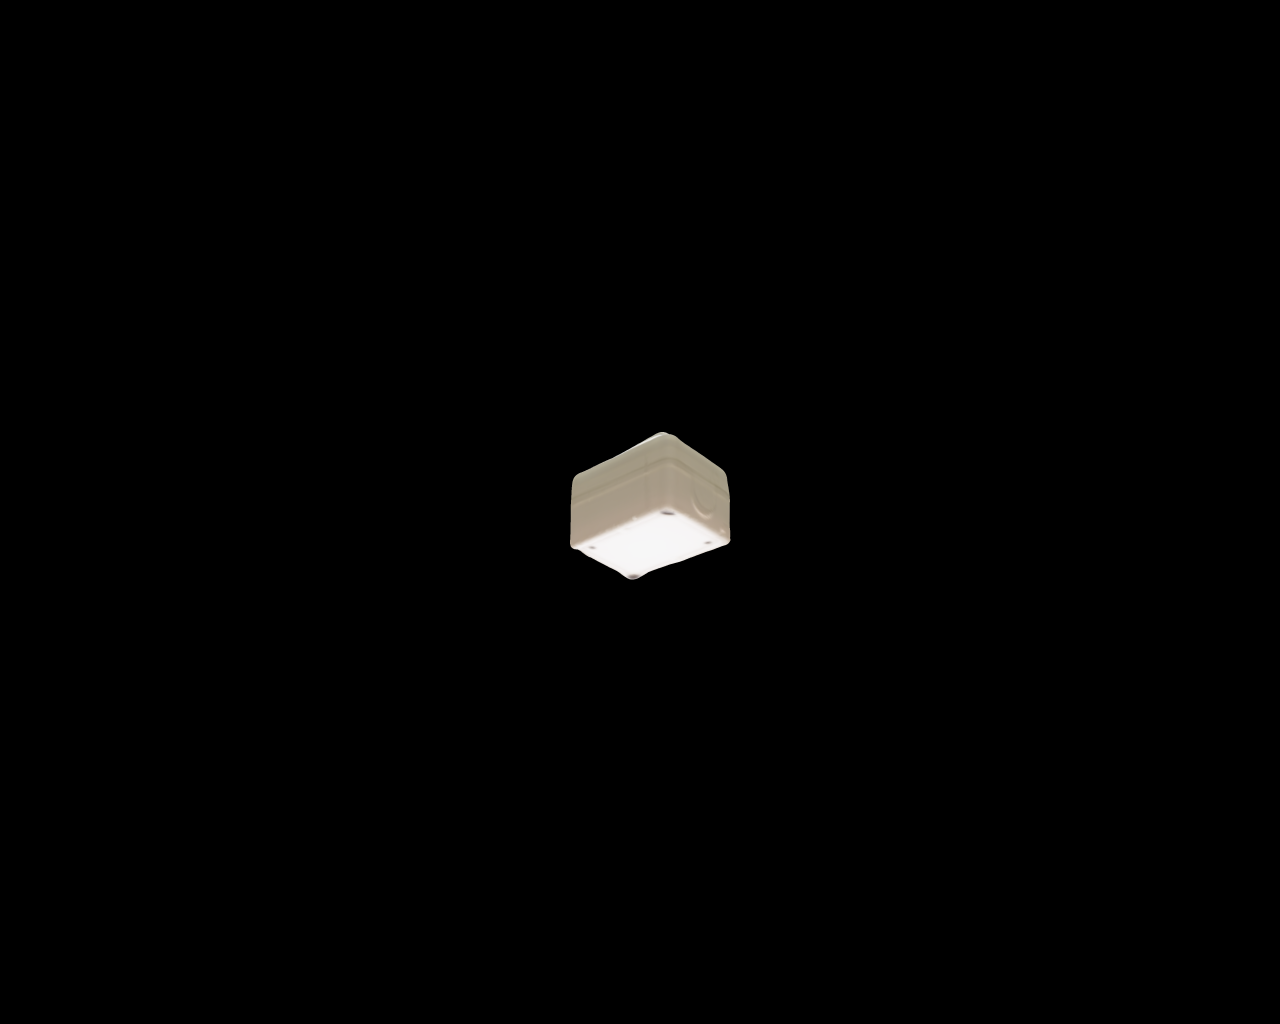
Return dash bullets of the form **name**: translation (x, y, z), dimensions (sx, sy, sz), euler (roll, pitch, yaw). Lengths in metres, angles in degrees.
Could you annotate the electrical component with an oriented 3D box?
- **electrical component**: translation (0.001, -0.003, 0.650), dimensions (0.096, 0.061, 0.061), euler (-22, -36, 34)
